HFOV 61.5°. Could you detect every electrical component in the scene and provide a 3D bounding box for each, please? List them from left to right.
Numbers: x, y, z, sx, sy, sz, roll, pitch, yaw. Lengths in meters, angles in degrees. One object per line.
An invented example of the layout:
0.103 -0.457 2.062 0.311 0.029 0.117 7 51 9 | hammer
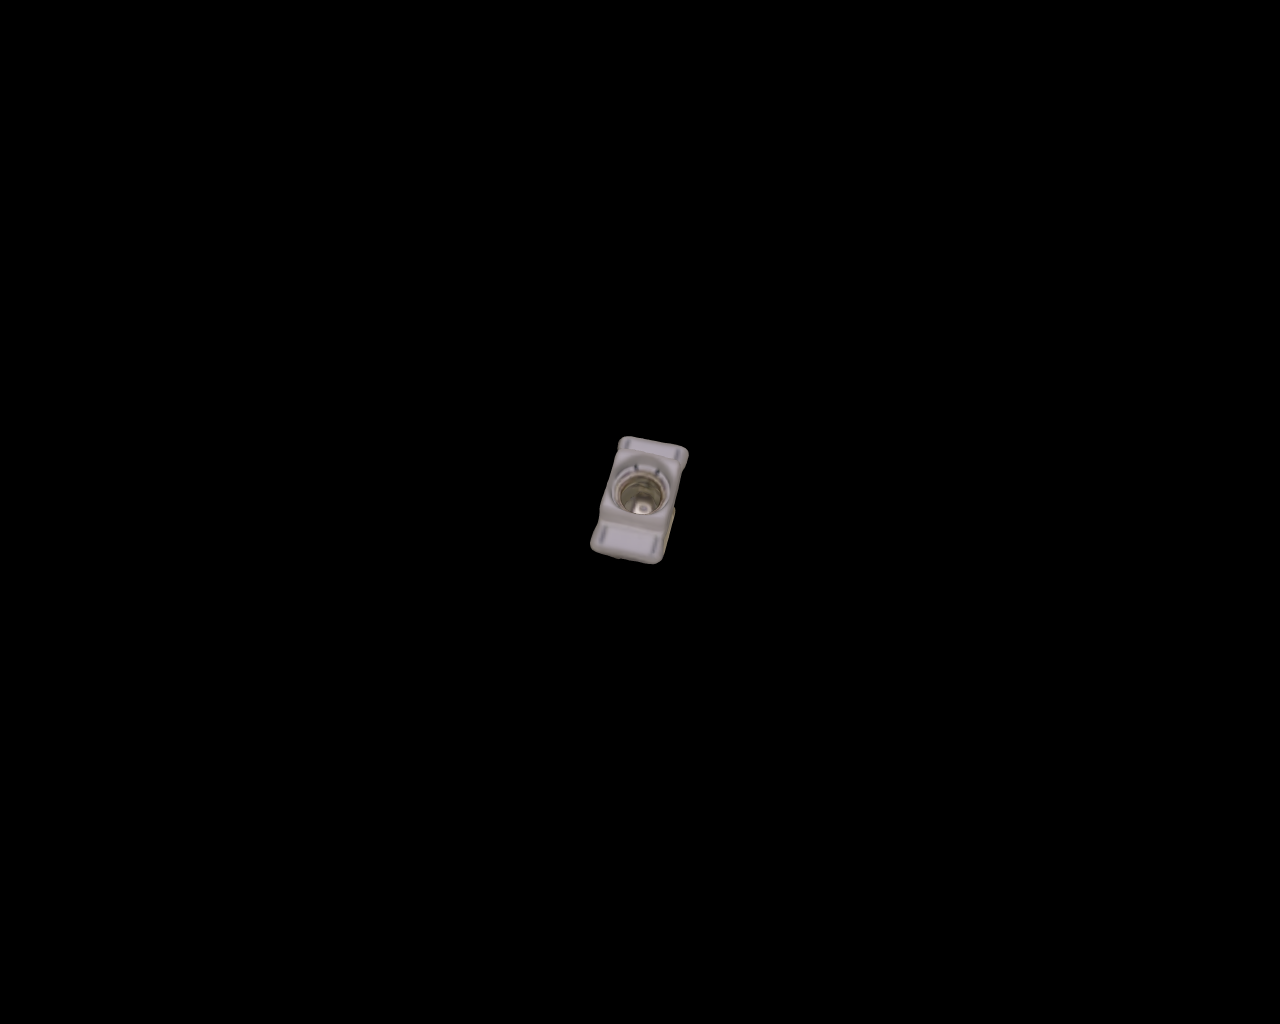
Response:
0.001 -0.003 0.650 0.042 0.081 0.063 13 -28 7 | electrical component
